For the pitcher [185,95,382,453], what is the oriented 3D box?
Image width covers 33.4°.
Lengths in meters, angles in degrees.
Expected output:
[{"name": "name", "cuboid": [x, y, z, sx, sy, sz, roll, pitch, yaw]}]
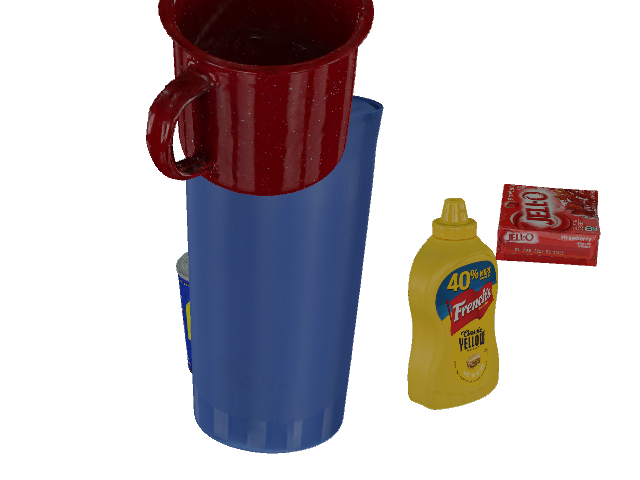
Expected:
[{"name": "pitcher", "cuboid": [-0.029, 0.014, 0.747, 0.148, 0.243, 0.145, -10, 21, -39]}]

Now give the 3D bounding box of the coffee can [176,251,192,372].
[{"name": "coffee can", "cuboid": [-0.119, 0.087, 1.311, 0.103, 0.140, 0.103, -2, 25, 1]}]

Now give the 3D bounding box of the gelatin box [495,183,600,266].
[{"name": "gelatin box", "cuboid": [0.172, -0.013, 0.805, 0.073, 0.030, 0.089, 5, 25, 12]}]

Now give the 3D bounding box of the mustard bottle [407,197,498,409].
[{"name": "mustard bottle", "cuboid": [0.125, 0.055, 0.994, 0.096, 0.192, 0.058, -12, 17, -34]}]

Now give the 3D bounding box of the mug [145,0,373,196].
[{"name": "mug", "cuboid": [-0.033, -0.068, 0.483, 0.093, 0.081, 0.117, 31, 53, 22]}]

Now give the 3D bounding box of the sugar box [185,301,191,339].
[{"name": "sugar box", "cuboid": [-0.060, 0.049, 1.092, 0.093, 0.048, 0.176, 6, 27, 16]}]
